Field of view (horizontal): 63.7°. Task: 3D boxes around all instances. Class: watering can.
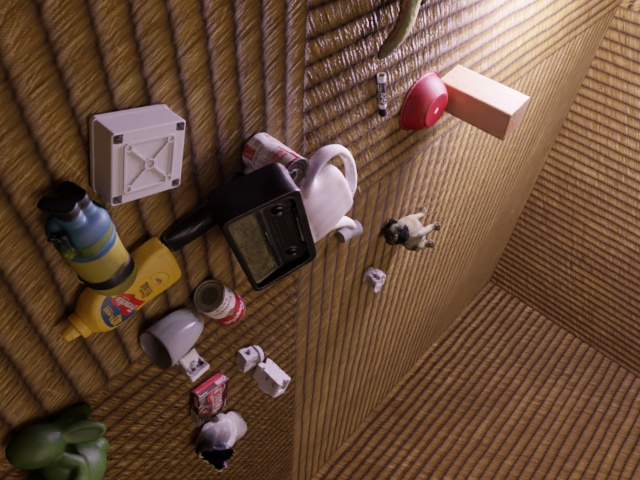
[{"bbox_3d":[0.003,-0.056,1.103,0.227,0.105,0.340,-44,153,-17],"label":"watering can"}]

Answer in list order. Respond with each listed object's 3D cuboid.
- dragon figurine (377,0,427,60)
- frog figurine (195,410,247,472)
[{"bbox_3d":[0.188,-0.536,0.886,0.413,0.123,0.239,-53,137,-7],"label":"dragon figurine"},{"bbox_3d":[-0.262,0.514,1.380,0.163,0.123,0.134,-80,178,-58],"label":"frog figurine"}]
